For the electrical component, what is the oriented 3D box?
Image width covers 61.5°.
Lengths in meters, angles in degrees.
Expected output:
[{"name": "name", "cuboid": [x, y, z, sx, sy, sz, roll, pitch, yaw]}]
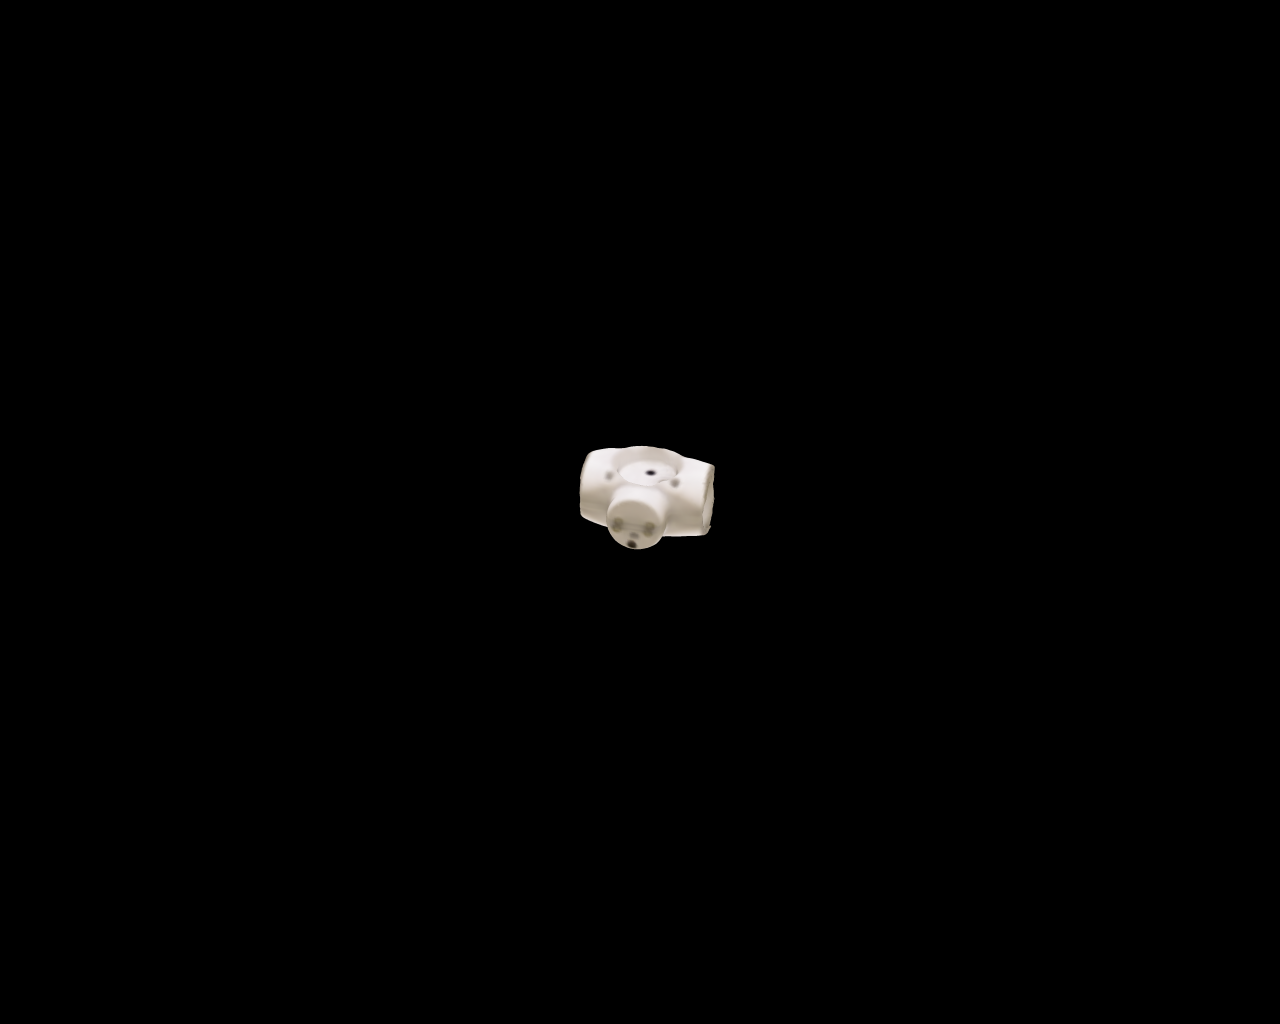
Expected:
[{"name": "electrical component", "cuboid": [0.001, -0.003, 0.650, 0.077, 0.044, 0.079, 8, 36, 11]}]
